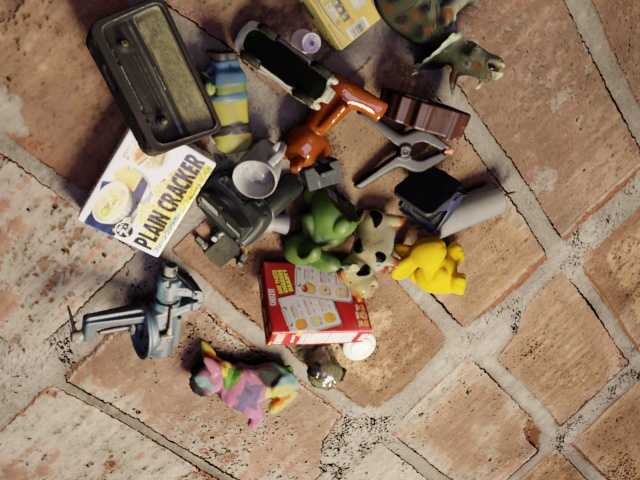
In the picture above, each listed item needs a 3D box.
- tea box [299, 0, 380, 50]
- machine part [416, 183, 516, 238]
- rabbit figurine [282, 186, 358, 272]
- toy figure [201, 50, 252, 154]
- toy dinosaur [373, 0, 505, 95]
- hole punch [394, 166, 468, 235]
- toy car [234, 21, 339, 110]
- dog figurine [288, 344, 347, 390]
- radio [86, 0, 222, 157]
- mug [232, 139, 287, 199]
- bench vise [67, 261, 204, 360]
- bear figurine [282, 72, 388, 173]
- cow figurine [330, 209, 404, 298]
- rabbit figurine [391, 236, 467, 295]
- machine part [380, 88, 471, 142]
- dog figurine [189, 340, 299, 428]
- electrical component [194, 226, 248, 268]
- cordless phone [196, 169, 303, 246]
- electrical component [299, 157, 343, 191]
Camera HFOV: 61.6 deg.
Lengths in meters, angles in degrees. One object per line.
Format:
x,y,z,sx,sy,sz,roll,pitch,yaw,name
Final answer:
0.018,-0.436,0.951,0.098,0.068,0.169,-38,117,-2,tea box
0.327,-0.066,1.207,0.243,0.079,0.079,-22,117,-10,machine part
-0.002,-0.003,1.096,0.121,0.159,0.170,29,116,-36,rabbit figurine
-0.166,-0.243,0.959,0.082,0.089,0.180,-4,116,-9,toy figure
0.175,-0.438,0.982,0.404,0.131,0.192,35,97,-21,toy dinosaur
0.233,-0.088,1.142,0.116,0.142,0.092,-40,144,-12,hole punch
-0.060,-0.308,0.948,0.202,0.056,0.073,36,99,1,toy car
-0.035,0.217,1.141,0.172,0.191,0.121,31,99,-25,dog figurine
-0.273,-0.259,0.882,0.131,0.073,0.229,-31,105,-26,radio
-0.104,-0.147,0.991,0.080,0.107,0.109,35,125,-20,mug
-0.350,0.146,1.034,0.240,0.129,0.223,-6,135,-36,bench vise
0.016,-0.210,1.019,0.132,0.120,0.195,20,106,-28,bear figurine
0.099,0.027,1.128,0.127,0.085,0.195,17,70,-16,cow figurine
0.241,0.040,1.189,0.163,0.122,0.173,3,157,20,rabbit figurine
0.196,-0.244,1.038,0.179,0.179,0.056,10,112,-22,machine part
-0.174,0.296,1.178,0.191,0.109,0.219,-36,116,-1,dog figurine
-0.194,0.016,1.084,0.078,0.045,0.102,-35,119,-3,electrical component
-0.132,-0.092,1.046,0.146,0.088,0.184,43,64,6,cordless phone
0.005,-0.130,1.047,0.075,0.119,0.047,-21,118,-12,electrical component
